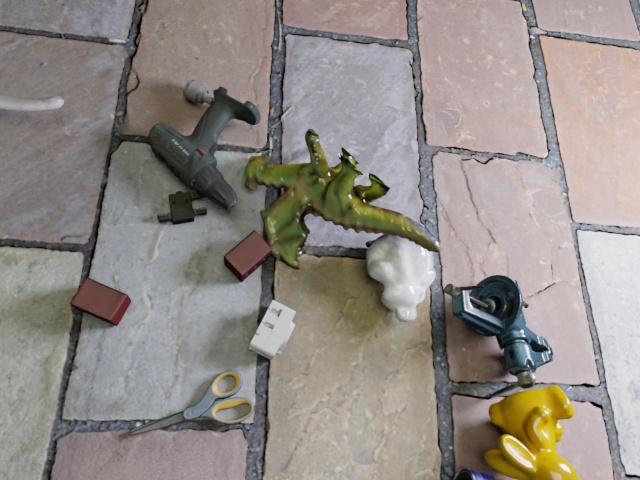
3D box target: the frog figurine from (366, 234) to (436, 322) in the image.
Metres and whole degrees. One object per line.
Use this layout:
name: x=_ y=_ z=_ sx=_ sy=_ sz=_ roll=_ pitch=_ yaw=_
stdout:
frog figurine: x=0.152 y=0.067 z=0.971 sx=0.137 sy=0.120 sz=0.163 roll=19 pitch=53 yaw=-23

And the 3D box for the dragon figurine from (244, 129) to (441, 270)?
dragon figurine: x=0.003 y=-0.049 z=0.980 sx=0.241 sy=0.122 sz=0.415 roll=-48 pitch=69 yaw=12

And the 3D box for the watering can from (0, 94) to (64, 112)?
watering can: x=-0.679 y=-0.246 z=0.950 sx=0.351 sy=0.102 sz=0.226 roll=-31 pitch=76 yaw=-20
